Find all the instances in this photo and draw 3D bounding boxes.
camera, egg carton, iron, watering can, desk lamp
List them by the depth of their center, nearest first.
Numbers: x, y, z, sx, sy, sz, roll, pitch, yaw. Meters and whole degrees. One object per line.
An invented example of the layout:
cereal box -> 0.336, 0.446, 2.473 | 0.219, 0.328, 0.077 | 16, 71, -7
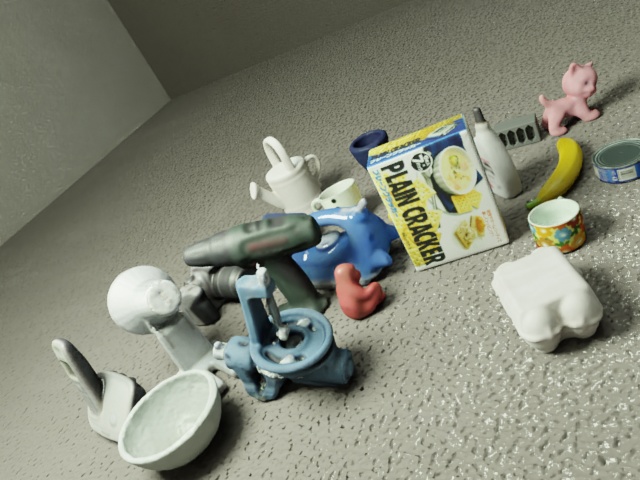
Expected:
egg carton -> 0.289, 0.073, 0.737 | 0.107, 0.069, 0.150 | -25, 28, 9
desk lamp -> -0.247, 0.143, 0.971 | 0.202, 0.214, 0.118 | 9, 46, 50
iron -> 0.010, 0.004, 1.038 | 0.257, 0.142, 0.119 | -11, 33, 31
camera -> -0.202, 0.088, 1.142 | 0.136, 0.101, 0.143 | -4, 37, 40
watering can -> -0.078, -0.145, 1.311 | 0.100, 0.194, 0.173 | 3, 42, 46

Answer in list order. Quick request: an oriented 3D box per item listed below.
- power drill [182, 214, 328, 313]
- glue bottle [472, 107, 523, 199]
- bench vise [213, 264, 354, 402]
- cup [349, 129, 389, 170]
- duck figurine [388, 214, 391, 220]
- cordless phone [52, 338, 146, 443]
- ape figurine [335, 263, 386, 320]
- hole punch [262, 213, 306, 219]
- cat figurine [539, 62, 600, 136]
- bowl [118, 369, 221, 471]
power drill -> -0.087, 0.056, 0.971 | 0.229, 0.209, 0.075 | -24, 28, 11
glue bottle -> 0.297, -0.155, 0.996 | 0.037, 0.173, 0.078 | -33, 28, -6
bench vise -> -0.081, 0.141, 0.812 | 0.207, 0.220, 0.121 | -22, 29, 14
cup -> 0.128, -0.185, 1.290 | 0.091, 0.095, 0.117 | -30, 28, 0
duck figurine -> 0.159, -0.090, 1.113 | 0.077, 0.086, 0.105 | -4, 37, 39
cordless phone -> -0.369, 0.243, 0.952 | 0.147, 0.185, 0.094 | -2, 38, 41
ape figurine -> 0.055, 0.076, 0.928 | 0.076, 0.092, 0.077 | -40, 30, -19
hole punch -> -0.065, -0.020, 1.201 | 0.101, 0.091, 0.108 | -24, 28, 10
cat figurine -> 0.477, -0.280, 1.092 | 0.127, 0.118, 0.067 | -27, 28, 5
bowl -> -0.210, 0.281, 0.858 | 0.167, 0.075, 0.167 | -23, 29, 13
